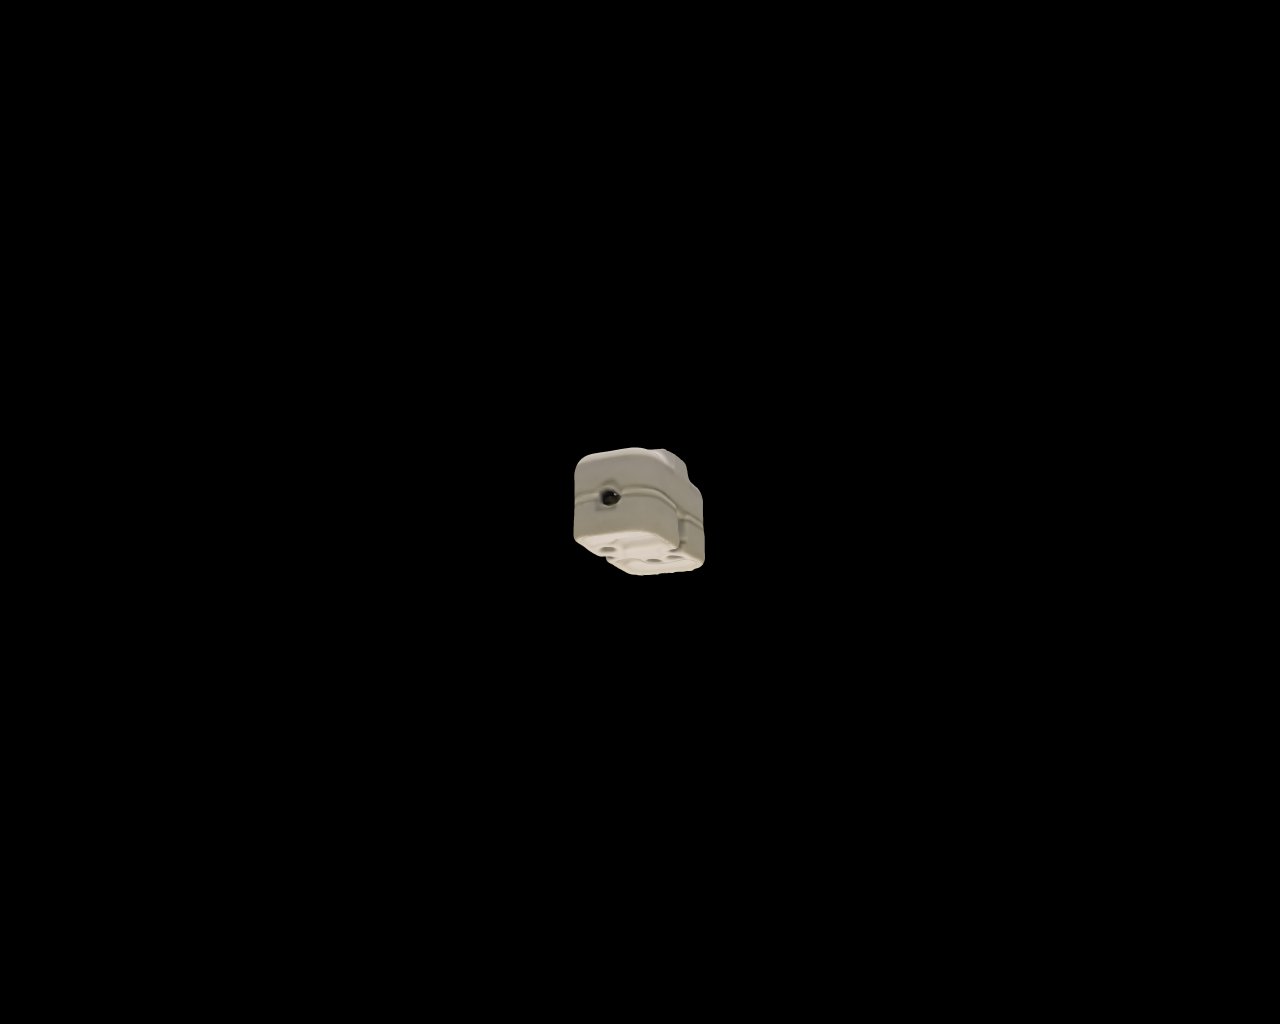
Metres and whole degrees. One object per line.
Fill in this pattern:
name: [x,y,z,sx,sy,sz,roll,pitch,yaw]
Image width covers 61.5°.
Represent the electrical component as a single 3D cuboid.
electrical component: [0.001,-0.003,0.650,0.054,0.059,0.095,-8,-20,22]
